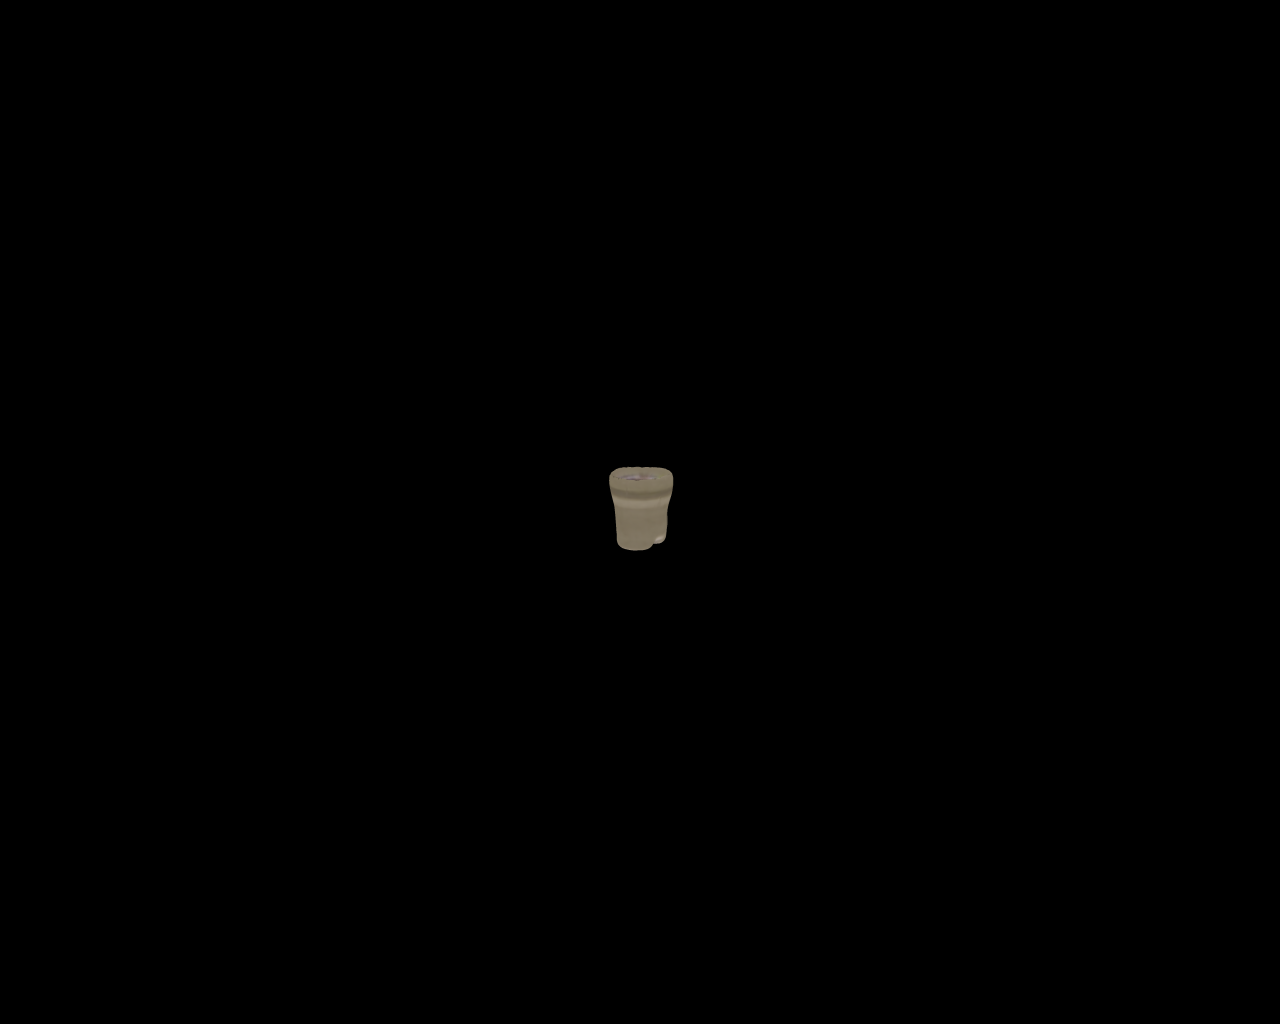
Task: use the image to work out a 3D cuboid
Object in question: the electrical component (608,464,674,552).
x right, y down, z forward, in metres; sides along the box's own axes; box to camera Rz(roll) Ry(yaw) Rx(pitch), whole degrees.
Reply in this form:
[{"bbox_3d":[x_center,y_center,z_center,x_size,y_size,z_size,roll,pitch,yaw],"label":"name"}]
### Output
[{"bbox_3d":[0.001,-0.003,0.650,0.040,0.046,0.040,0,16,0],"label":"electrical component"}]
